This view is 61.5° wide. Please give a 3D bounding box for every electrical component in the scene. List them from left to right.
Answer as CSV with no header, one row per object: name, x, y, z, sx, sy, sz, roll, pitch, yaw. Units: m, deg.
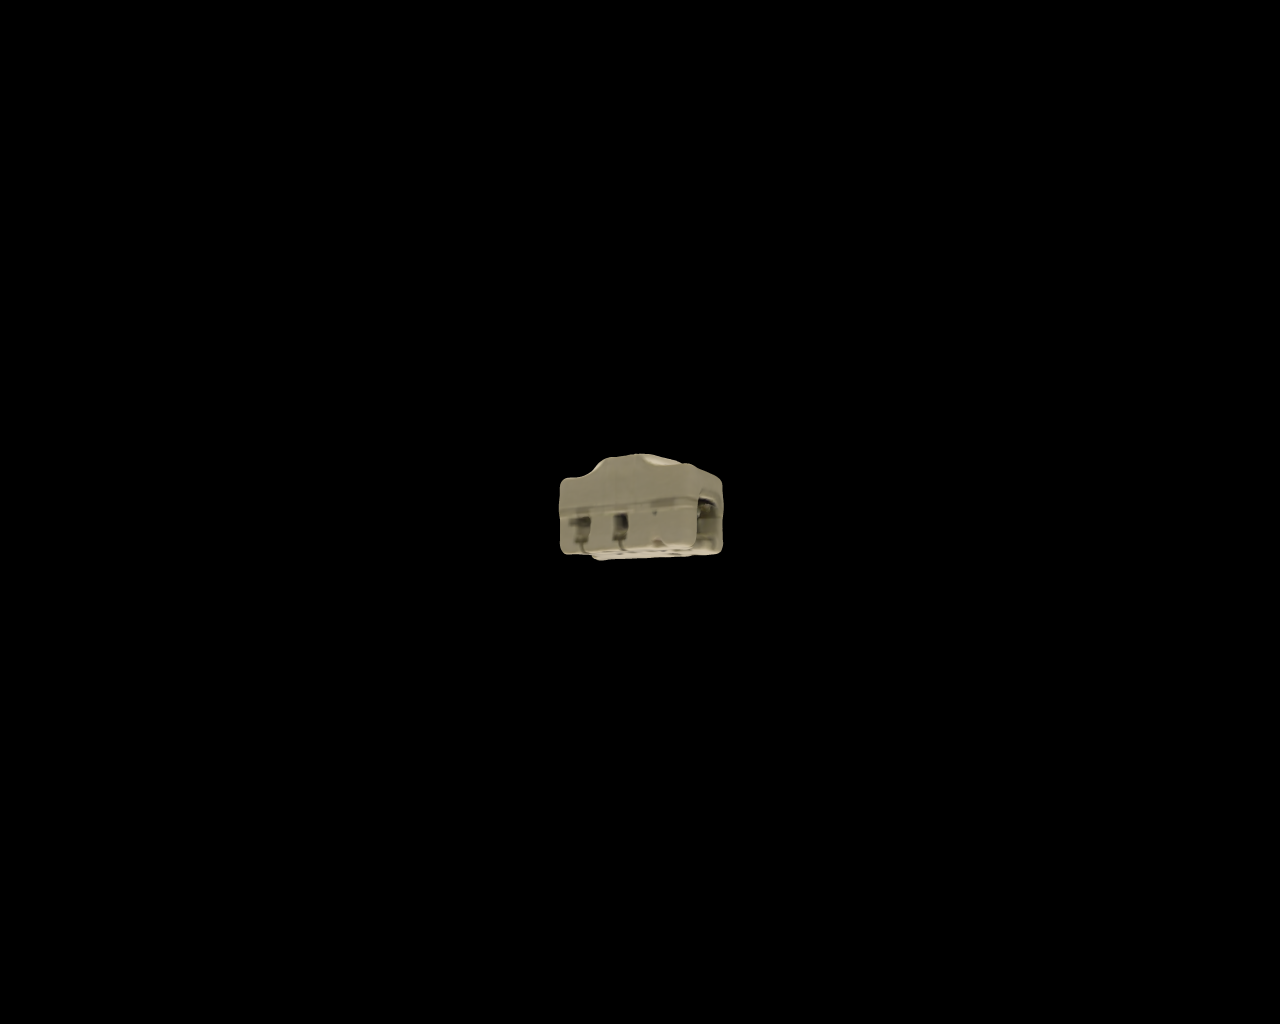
electrical component,0.001,-0.003,0.650,0.089,0.055,0.050,-5,-11,28
